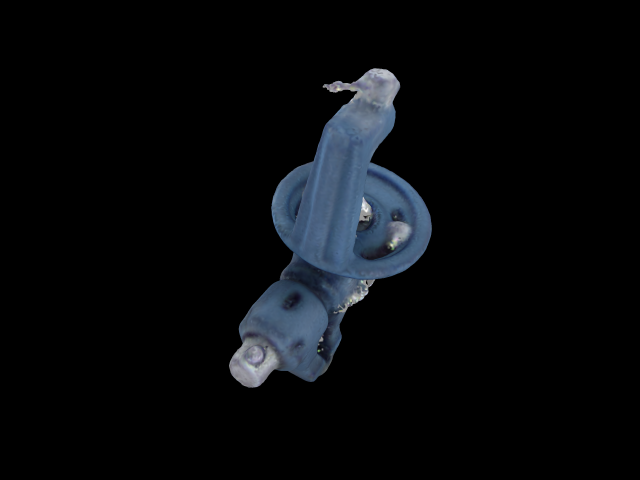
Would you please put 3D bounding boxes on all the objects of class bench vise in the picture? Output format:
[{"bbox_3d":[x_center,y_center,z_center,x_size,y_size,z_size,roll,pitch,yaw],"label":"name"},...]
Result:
[{"bbox_3d":[0.015,0.004,0.399,0.121,0.220,0.207,12,63,7],"label":"bench vise"}]
